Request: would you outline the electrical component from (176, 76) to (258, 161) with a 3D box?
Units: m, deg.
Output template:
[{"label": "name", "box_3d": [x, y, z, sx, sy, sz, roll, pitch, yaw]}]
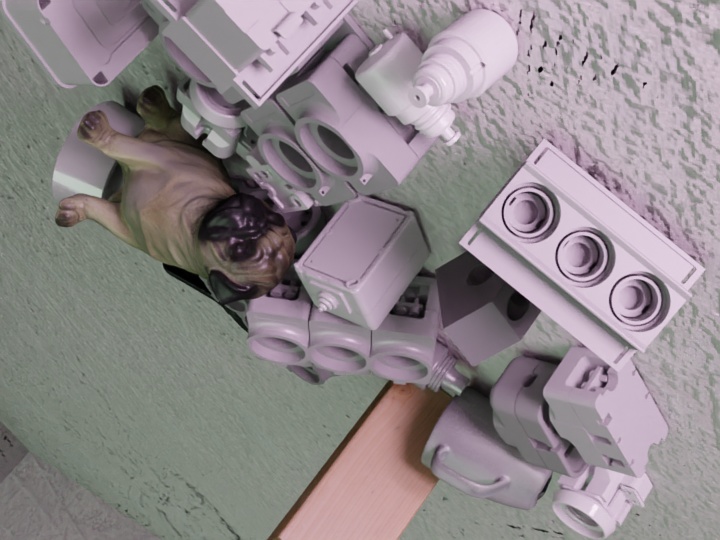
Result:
[{"label": "electrical component", "box_3d": [-0.097, -0.122, 0.787, 0.078, 0.058, 0.057, 42, 158, 2]}]

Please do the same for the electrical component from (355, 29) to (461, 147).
[{"label": "electrical component", "box_3d": [0.032, -0.107, 0.652, 0.078, 0.040, 0.040, 47, 155, -17]}]

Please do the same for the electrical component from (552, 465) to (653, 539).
[{"label": "electrical component", "box_3d": [0.200, 0.191, 0.915, 0.078, 0.057, 0.058, 10, 143, 47]}]

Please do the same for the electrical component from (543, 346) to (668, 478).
[{"label": "electrical component", "box_3d": [0.180, 0.104, 0.800, 0.056, 0.050, 0.089, 8, 141, 49]}]

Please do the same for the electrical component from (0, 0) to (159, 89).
[{"label": "electrical component", "box_3d": [-0.177, -0.184, 0.723, 0.057, 0.113, 0.078, 11, 144, 43]}]

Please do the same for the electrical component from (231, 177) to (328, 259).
[{"label": "electrical component", "box_3d": [-0.078, -0.029, 0.928, 0.138, 0.052, 0.073, 18, 149, 37]}]

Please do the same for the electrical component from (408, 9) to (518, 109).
[{"label": "electrical component", "box_3d": [0.053, -0.110, 0.580, 0.040, 0.078, 0.040, 26, 138, 26]}]

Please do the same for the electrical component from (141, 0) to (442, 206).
[{"label": "electrical component", "box_3d": [-0.047, -0.129, 0.701, 0.186, 0.060, 0.105, 48, 154, -19]}]

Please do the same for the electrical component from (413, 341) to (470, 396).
[{"label": "electrical component", "box_3d": [0.066, 0.086, 0.939, 0.062, 0.043, 0.043, 32, 155, 11]}]

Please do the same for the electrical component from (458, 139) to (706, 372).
[{"label": "electrical component", "box_3d": [0.131, -0.009, 0.647, 0.121, 0.078, 0.063, 39, -175, 0]}]

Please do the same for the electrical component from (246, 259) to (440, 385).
[{"label": "electrical component", "box_3d": [-0.012, 0.045, 0.882, 0.150, 0.061, 0.089, 8, 150, 5]}]

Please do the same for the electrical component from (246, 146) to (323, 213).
[{"label": "electrical component", "box_3d": [-0.044, -0.078, 0.791, 0.066, 0.055, 0.048, 49, 154, -22]}]

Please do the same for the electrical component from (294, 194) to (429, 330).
[{"label": "electrical component", "box_3d": [0.000, 0.000, 0.815, 0.062, 0.096, 0.061, 21, 153, 34]}]

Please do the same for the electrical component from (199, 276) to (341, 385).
[{"label": "electrical component", "box_3d": [-0.073, 0.036, 1.022, 0.150, 0.061, 0.089, 46, 155, -15]}]

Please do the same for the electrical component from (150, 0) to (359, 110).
[{"label": "electrical component", "box_3d": [-0.041, -0.156, 0.569, 0.078, 0.121, 0.063, 46, 152, -14]}]

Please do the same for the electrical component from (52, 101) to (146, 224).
[{"label": "electrical component", "box_3d": [-0.215, -0.088, 0.956, 0.060, 0.108, 0.108, 27, 154, 12]}]

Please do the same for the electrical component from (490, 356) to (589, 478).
[{"label": "electrical component", "box_3d": [0.147, 0.116, 0.863, 0.059, 0.053, 0.095, 12, 144, 46]}]
